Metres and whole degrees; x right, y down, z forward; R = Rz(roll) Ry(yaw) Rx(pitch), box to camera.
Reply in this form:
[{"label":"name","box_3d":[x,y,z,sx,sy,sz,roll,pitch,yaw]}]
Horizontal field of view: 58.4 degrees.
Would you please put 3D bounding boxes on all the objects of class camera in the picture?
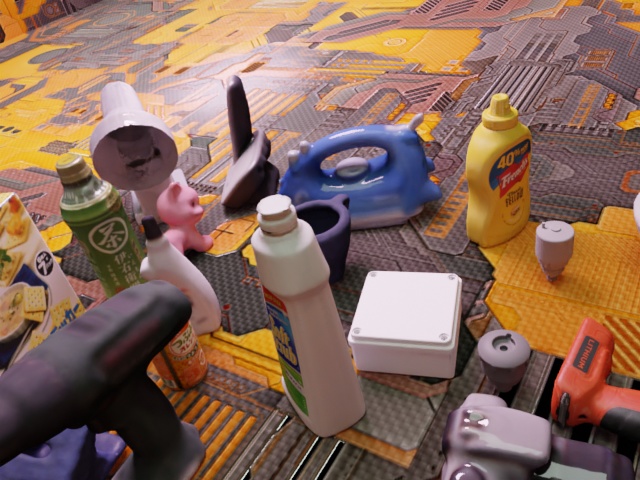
[{"label":"camera","box_3d":[0.161,0.190,0.434,0.136,0.101,0.143,5,40,22]}]

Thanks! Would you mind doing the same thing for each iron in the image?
[{"label":"iron","box_3d":[0.040,-0.100,0.826,0.258,0.142,0.118,-8,36,6]}]

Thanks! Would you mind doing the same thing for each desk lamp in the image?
[{"label":"desk lamp","box_3d":[-0.282,-0.129,0.900,0.118,0.214,0.202,-21,37,-10]}]

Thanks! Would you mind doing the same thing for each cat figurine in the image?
[{"label":"cat figurine","box_3d":[-0.208,-0.026,0.820,0.067,0.118,0.128,2,39,19]}]

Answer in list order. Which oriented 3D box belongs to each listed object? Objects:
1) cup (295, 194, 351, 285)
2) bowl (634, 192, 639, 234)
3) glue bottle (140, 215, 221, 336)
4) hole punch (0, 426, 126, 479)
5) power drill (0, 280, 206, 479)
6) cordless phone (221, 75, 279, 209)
[{"label":"cup","box_3d":[0.007,0.003,0.738,0.091,0.095,0.118,15,44,33]},{"label":"bowl","box_3d":[0.436,-0.004,0.634,0.167,0.075,0.167,-8,36,6]},{"label":"glue bottle","box_3d":[-0.174,0.043,0.671,0.078,0.173,0.037,-13,36,0]},{"label":"hole punch","box_3d":[-0.259,0.204,0.550,0.108,0.091,0.101,3,39,20]},{"label":"power drill","box_3d":[-0.180,0.154,0.494,0.075,0.209,0.230,7,40,25]},{"label":"cordless phone","box_3d":[-0.130,-0.156,0.915,0.094,0.185,0.147,-10,36,4]}]
